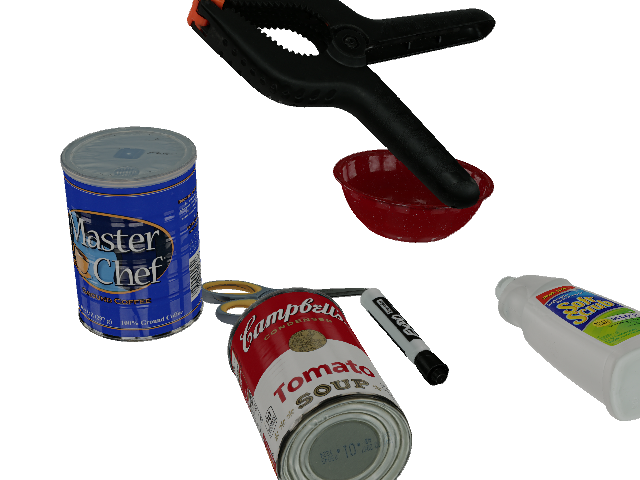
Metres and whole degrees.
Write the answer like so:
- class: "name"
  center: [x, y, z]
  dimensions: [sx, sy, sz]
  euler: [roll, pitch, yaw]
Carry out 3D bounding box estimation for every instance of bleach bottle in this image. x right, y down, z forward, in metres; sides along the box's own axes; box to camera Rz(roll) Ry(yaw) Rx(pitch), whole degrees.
- class: "bleach bottle"
  center: [0.239, 0.085, 1.013]
  dimensions: [0.102, 0.068, 0.251]
  euler: [-14, 20, -20]

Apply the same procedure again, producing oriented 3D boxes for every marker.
- class: "marker"
  center: [0.064, 0.073, 0.818]
  dimensions: [0.020, 0.020, 0.121]
  euler: [0, 27, -26]

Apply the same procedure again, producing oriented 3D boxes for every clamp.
- class: "clamp"
  center: [0.018, -0.107, 0.678]
  dimensions: [0.209, 0.164, 0.036]
  euler: [12, -35, -14]

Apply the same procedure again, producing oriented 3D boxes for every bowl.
- class: "bowl"
  center: [0.091, -0.041, 1.077]
  dimensions: [0.162, 0.055, 0.162]
  euler: [4, 23, -2]

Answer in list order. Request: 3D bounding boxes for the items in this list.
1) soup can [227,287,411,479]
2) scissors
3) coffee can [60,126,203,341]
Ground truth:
- class: "soup can"
  center: [-0.003, 0.078, 0.536]
  dimensions: [0.068, 0.068, 0.102]
  euler: [0, 27, -19]
- class: "scissors"
  center: [-0.036, 0.071, 1.197]
  dimensions: [0.201, 0.016, 0.096]
  euler: [4, 25, -6]
- class: "coffee can"
  center: [-0.146, -0.006, 0.843]
  dimensions: [0.103, 0.140, 0.103]
  euler: [0, 28, 0]
